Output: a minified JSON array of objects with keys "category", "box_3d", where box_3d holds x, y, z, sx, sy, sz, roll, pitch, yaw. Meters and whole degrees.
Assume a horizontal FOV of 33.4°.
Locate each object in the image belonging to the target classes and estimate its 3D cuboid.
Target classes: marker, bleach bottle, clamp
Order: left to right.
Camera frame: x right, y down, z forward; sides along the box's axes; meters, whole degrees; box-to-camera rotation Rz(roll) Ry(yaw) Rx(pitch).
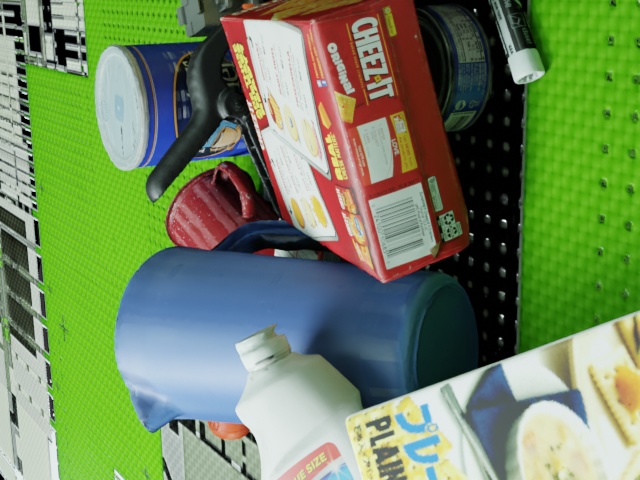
[{"category":"clamp","box_3d":[-0.078,-0.099,0.838,0.039,0.120,0.171,173,95,-65]},{"category":"bleach bottle","box_3d":[0.010,0.173,0.658,0.103,0.068,0.251,-27,90,26]},{"category":"marker","box_3d":[0.109,-0.153,0.647,0.020,0.020,0.121,-34,69,58]}]

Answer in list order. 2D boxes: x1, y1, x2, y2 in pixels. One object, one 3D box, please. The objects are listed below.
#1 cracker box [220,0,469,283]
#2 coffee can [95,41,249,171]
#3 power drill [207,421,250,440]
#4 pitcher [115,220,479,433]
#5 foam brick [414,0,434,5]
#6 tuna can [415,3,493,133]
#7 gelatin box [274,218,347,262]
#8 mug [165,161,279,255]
[{"category":"cracker box","box_3d":[0.012,-0.080,0.713,0.214,0.072,0.164,-147,39,-68]},{"category":"coffee can","box_3d":[-0.106,-0.117,0.903,0.103,0.140,0.103,25,119,55]},{"category":"power drill","box_3d":[-0.120,0.082,1.066,0.188,0.057,0.184,35,127,51]},{"category":"pitcher","box_3d":[-0.013,0.064,0.760,0.243,0.144,0.149,1,95,35]},{"category":"foam brick","box_3d":[0.052,-0.179,0.690,0.078,0.053,0.051,-177,76,-72]},{"category":"tuna can","box_3d":[0.074,-0.112,0.704,0.086,0.033,0.086,24,118,55]},{"category":"gelatin box","box_3d":[-0.006,0.001,0.876,0.073,0.030,0.089,45,134,47]},{"category":"mug","box_3d":[-0.075,-0.014,0.930,0.082,0.093,0.117,47,142,37]}]
